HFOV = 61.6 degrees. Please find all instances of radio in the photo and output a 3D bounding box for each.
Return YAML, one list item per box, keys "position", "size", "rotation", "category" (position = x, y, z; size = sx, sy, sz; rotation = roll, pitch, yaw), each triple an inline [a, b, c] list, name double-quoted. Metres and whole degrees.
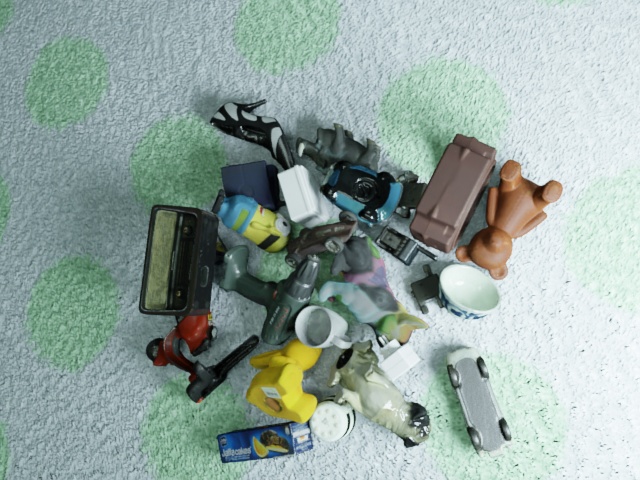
- position: [-0.291, 0.045, 1.118]
  size: [0.131, 0.073, 0.229]
  rotation: [3, 85, 20]
  category: "radio"

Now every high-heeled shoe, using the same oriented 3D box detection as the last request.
- position: [-0.153, -0.221, 1.203]
  size: [0.145, 0.086, 0.249]
  rotation: [-25, 62, 0]
  category: "high-heeled shoe"

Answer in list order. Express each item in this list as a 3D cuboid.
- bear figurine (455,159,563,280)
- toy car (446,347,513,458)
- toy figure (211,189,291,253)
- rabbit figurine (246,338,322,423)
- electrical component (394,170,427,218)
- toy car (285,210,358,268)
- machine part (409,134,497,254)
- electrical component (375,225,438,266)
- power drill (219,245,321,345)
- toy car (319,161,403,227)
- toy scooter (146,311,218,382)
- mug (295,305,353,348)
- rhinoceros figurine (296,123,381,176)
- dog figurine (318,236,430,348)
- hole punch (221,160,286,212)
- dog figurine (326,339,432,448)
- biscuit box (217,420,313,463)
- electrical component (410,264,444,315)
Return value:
- position: [0.345, -0.031, 1.007]
  size: [0.120, 0.132, 0.196]
  rotation: [33, 85, 15]
  category: "bear figurine"
- position: [0.295, 0.300, 1.001]
  size: [0.074, 0.056, 0.201]
  rotation: [-18, 77, 6]
  category: "toy car"
- position: [-0.145, -0.039, 1.147]
  size: [0.180, 0.089, 0.082]
  rotation: [25, 48, -13]
  category: "toy figure"
- position: [-0.061, 0.266, 1.077]
  size: [0.162, 0.173, 0.121]
  rotation: [-16, 117, 43]
  category: "rabbit figurine"
- position: [0.183, -0.089, 1.097]
  size: [0.078, 0.045, 0.102]
  rotation: [17, 89, 54]
  category: "electrical component"
- position: [-0.002, -0.003, 1.083]
  size: [0.053, 0.202, 0.089]
  rotation: [45, 54, -17]
  category: "toy car"
- position: [0.250, -0.080, 1.003]
  size: [0.087, 0.201, 0.201]
  rotation: [25, 88, 17]
  category: "machine part"
- position: [0.174, 0.022, 1.076]
  size: [0.119, 0.074, 0.047]
  rotation: [35, 91, 16]
  category: "electrical component"
- position: [-0.106, 0.088, 1.114]
  size: [0.207, 0.086, 0.231]
  rotation: [28, 117, 21]
  category: "power drill"
- position: [0.082, -0.088, 1.097]
  size: [0.162, 0.102, 0.109]
  rotation: [21, 74, 12]
  category: "toy car"
- position: [-0.287, 0.230, 1.174]
  size: [0.184, 0.075, 0.135]
  rotation: [-47, 71, 7]
  category: "toy scooter"
- position: [0.021, 0.178, 1.069]
  size: [0.110, 0.107, 0.080]
  rotation: [25, 93, 28]
  category: "mug"
- position: [0.040, -0.188, 1.157]
  size: [0.190, 0.073, 0.112]
  rotation: [22, 98, 17]
  category: "rhinoceros figurine"
- position: [0.121, 0.107, 1.062]
  size: [0.219, 0.108, 0.191]
  rotation: [23, 85, 14]
  category: "dog figurine"
- position: [-0.153, -0.115, 1.189]
  size: [0.142, 0.092, 0.115]
  rotation: [-7, 82, 11]
  category: "hole punch"
- position: [0.121, 0.297, 1.044]
  size: [0.190, 0.172, 0.121]
  rotation: [40, 110, -16]
  category: "dog figurine"
- position: [-0.113, 0.402, 1.071]
  size: [0.203, 0.062, 0.059]
  rotation: [-21, 73, 31]
  category: "biscuit box"
- position: [0.213, 0.098, 1.076]
  size: [0.063, 0.021, 0.094]
  rotation: [-23, 73, 12]
  category: "electrical component"
